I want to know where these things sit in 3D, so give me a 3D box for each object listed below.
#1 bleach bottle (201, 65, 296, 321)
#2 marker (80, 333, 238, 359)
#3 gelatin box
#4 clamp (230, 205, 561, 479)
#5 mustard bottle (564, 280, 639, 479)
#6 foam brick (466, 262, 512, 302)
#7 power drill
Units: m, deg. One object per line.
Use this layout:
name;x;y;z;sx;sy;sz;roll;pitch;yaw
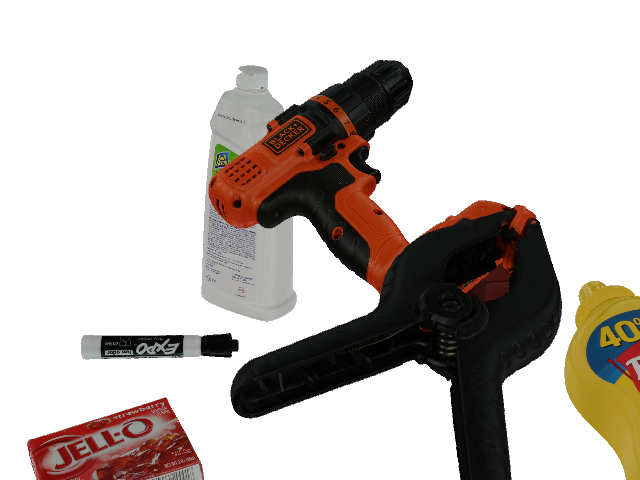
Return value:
bleach bottle;-0.068;-0.050;1.085;0.103;0.251;0.068;17;25;26
marker;-0.124;0.082;0.830;0.121;0.020;0.020;-1;0;1
gelatin box;-0.120;0.132;0.624;0.089;0.030;0.073;-15;27;-18
clamp;0.059;0.047;0.451;0.120;0.039;0.171;35;54;23
mustard bottle;0.194;0.085;0.605;0.096;0.058;0.192;-10;35;-8
foam brick;0.152;0.062;0.946;0.051;0.078;0.053;-3;19;-21
power drill;0.043;-0.037;0.743;0.184;0.057;0.188;-39;57;-19
